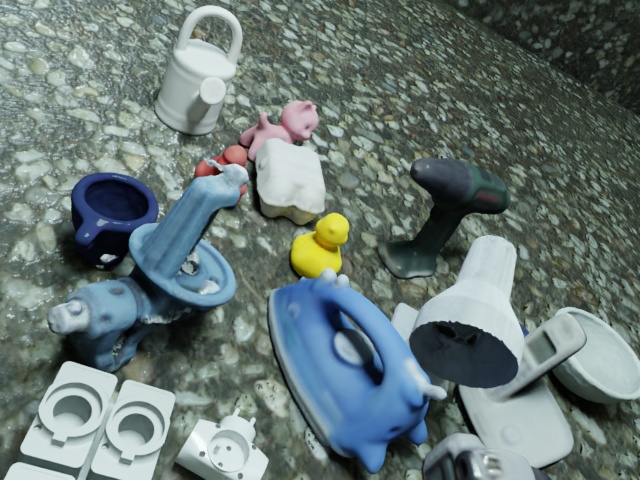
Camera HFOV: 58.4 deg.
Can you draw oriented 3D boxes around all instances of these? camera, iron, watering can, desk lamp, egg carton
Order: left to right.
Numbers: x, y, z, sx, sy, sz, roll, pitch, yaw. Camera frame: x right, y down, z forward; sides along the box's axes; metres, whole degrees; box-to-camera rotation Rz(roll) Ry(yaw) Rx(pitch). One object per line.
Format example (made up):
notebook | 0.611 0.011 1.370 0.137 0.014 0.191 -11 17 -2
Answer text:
watering can | -0.178 -0.263 0.885 0.101 0.194 0.172 -13 55 -43
egg carton | -0.049 -0.095 0.892 0.107 0.069 0.150 13 41 -23
iron | 0.033 0.118 0.652 0.119 0.141 0.257 -12 55 -43
desk lamp | 0.160 0.104 0.698 0.118 0.213 0.203 30 37 -2
camera | 0.199 0.285 0.616 0.137 0.100 0.143 16 40 -20

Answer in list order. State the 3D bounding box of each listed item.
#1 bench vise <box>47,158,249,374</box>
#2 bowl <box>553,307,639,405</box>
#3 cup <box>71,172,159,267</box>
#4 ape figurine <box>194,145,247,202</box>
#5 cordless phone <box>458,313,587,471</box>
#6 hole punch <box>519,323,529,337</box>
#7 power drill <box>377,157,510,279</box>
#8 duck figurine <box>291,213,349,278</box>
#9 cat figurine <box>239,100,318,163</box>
bench vise | -0.147 0.031 0.558 0.121 0.219 0.208 33 37 1
bowl | 0.413 0.191 0.895 0.168 0.074 0.167 20 39 -16
cup | -0.240 -0.007 0.637 0.092 0.095 0.118 27 37 -6
ape figurine | -0.133 -0.097 0.816 0.077 0.092 0.076 41 38 12
cordless phone | 0.268 0.189 0.704 0.094 0.185 0.147 5 45 -31
hole punch | 0.259 0.131 0.840 0.108 0.091 0.101 35 37 3
power drill | 0.179 -0.036 0.872 0.230 0.208 0.075 -4 50 -38
duck figurine | 0.007 0.003 0.809 0.077 0.086 0.105 32 37 0
cat figurine | -0.057 -0.191 0.954 0.128 0.117 0.067 -8 52 -41
